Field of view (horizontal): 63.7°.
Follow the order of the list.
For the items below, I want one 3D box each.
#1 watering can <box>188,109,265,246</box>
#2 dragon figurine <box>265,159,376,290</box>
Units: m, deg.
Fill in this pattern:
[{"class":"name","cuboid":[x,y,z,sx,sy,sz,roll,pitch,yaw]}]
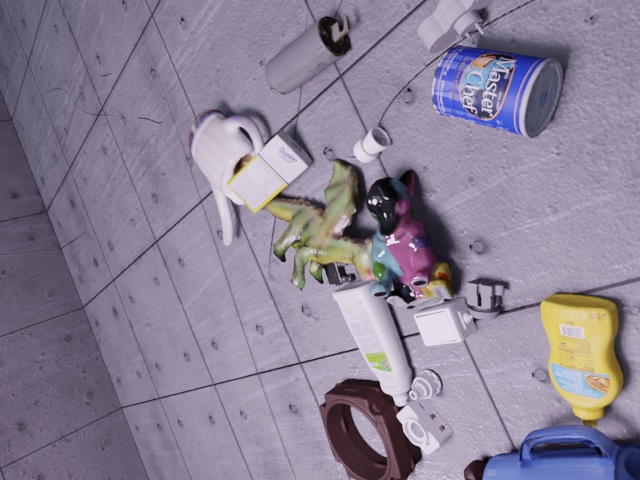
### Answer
[{"class":"watering can","cuboid":[-0.232,-0.161,1.229,0.227,0.105,0.340,47,132,22]},{"class":"dragon figurine","cuboid":[0.003,-0.052,1.040,0.239,0.121,0.418,-52,49,23]}]
